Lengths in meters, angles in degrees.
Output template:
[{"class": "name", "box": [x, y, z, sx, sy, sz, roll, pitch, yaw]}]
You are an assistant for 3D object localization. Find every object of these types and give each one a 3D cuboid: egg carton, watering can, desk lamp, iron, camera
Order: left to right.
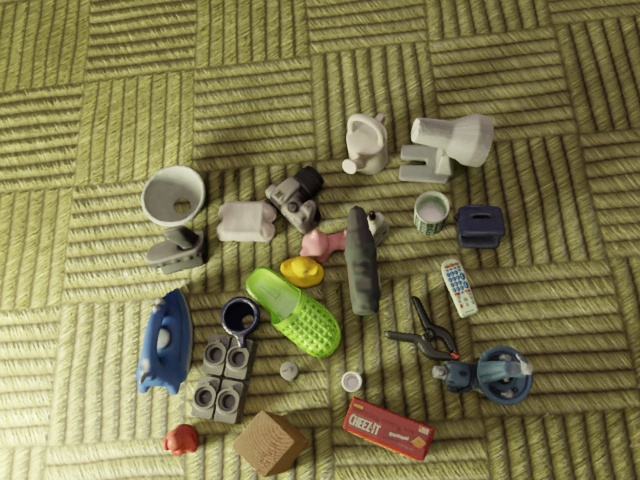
[{"class": "iron", "box": [-0.367, 0.220, 1.318, 0.118, 0.141, 0.258, 0, 71, 7]}, {"class": "egg carton", "box": [-0.183, -0.045, 1.426, 0.150, 0.069, 0.107, 0, 71, 7]}, {"class": "camera", "box": [-0.047, -0.113, 1.417, 0.137, 0.101, 0.143, -44, 72, -9]}, {"class": "watering can", "box": [0.113, -0.237, 1.391, 0.100, 0.194, 0.173, 4, 71, 9]}, {"class": "desk lamp", "box": [0.291, -0.217, 1.352, 0.203, 0.214, 0.118, 3, 71, 8]}]

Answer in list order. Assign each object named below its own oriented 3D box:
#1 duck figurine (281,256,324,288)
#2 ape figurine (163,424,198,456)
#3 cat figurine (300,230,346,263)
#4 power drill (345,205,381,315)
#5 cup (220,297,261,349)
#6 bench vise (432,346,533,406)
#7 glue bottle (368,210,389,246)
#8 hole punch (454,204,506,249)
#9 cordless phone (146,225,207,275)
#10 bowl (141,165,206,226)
[{"class": "duck figurine", "box": [-0.046, 0.068, 1.361, 0.104, 0.086, 0.077, 10, 72, 10]}, {"class": "ape figurine", "box": [-0.309, 0.444, 1.259, 0.077, 0.092, 0.076, 21, 75, 14]}, {"class": "cat figurine", "box": [0.012, 0.005, 1.359, 0.128, 0.118, 0.067, -18, 69, 1]}, {"class": "power drill", "box": [0.094, 0.063, 1.281, 0.075, 0.208, 0.229, -7, 70, 5]}, {"class": "cup", "box": [-0.174, 0.198, 1.327, 0.091, 0.095, 0.118, -9, 70, 4]}, {"class": "bench vise", "box": [0.343, 0.284, 1.167, 0.207, 0.220, 0.121, -16, 69, 1]}, {"class": "glue bottle", "box": [0.125, -0.032, 1.329, 0.078, 0.173, 0.037, -43, 71, -8]}, {"class": "hole punch", "box": [0.374, -0.039, 1.345, 0.108, 0.091, 0.101, -1, 71, 7]}, {"class": "cordless phone", "box": [-0.358, 0.008, 1.367, 0.147, 0.185, 0.094, -19, 69, 0]}, {"class": "bowl", "box": [-0.364, -0.103, 1.466, 0.167, 0.075, 0.167, -2, 71, 6]}]
